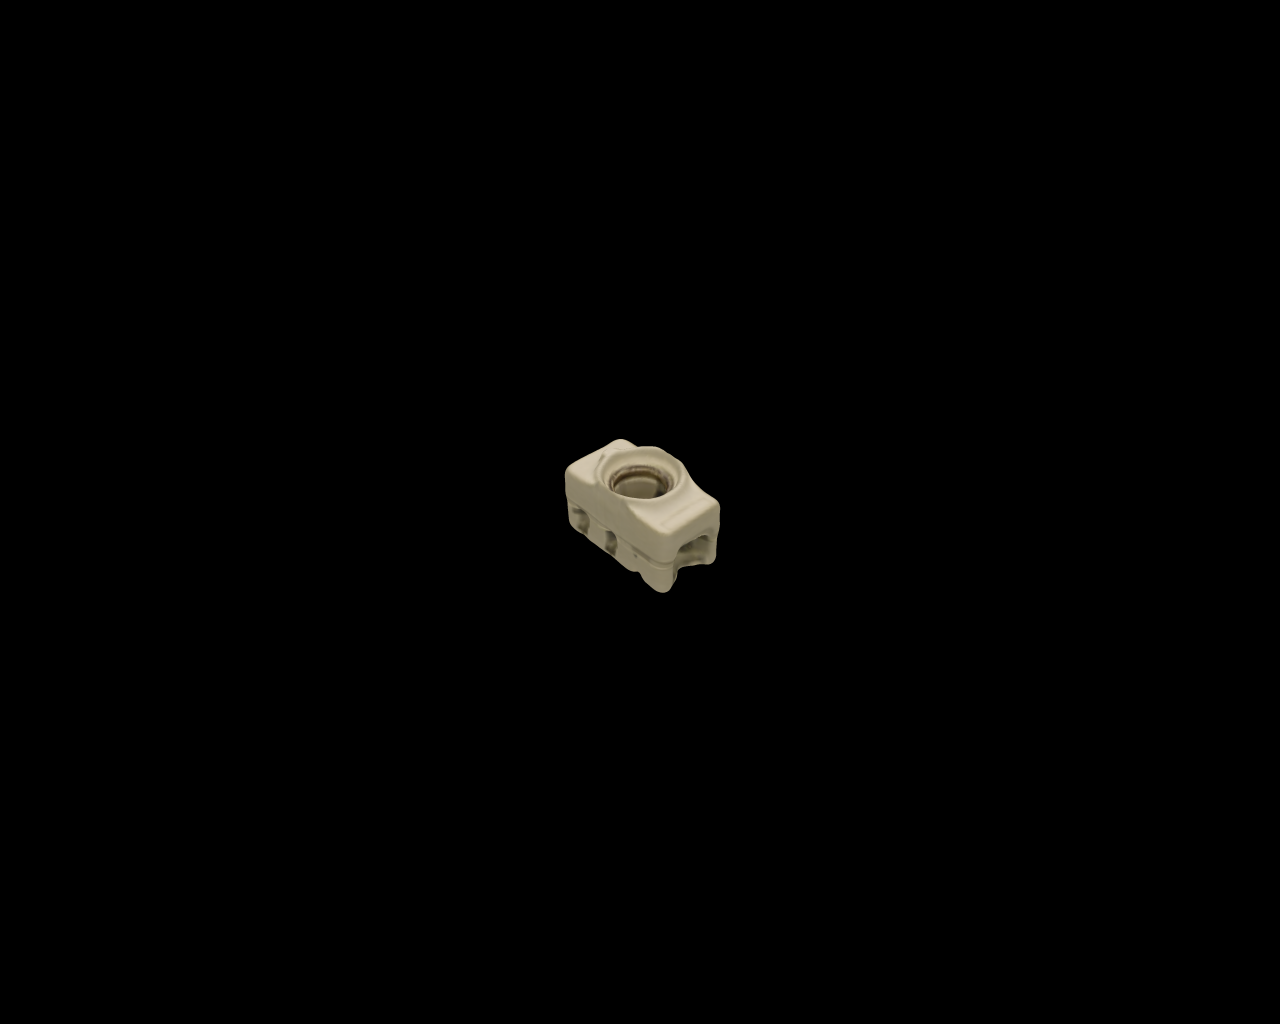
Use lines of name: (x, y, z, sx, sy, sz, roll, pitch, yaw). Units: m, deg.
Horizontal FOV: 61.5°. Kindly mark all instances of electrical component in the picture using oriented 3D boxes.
electrical component: (0.001, -0.003, 0.650, 0.050, 0.055, 0.089, -31, 49, -31)
